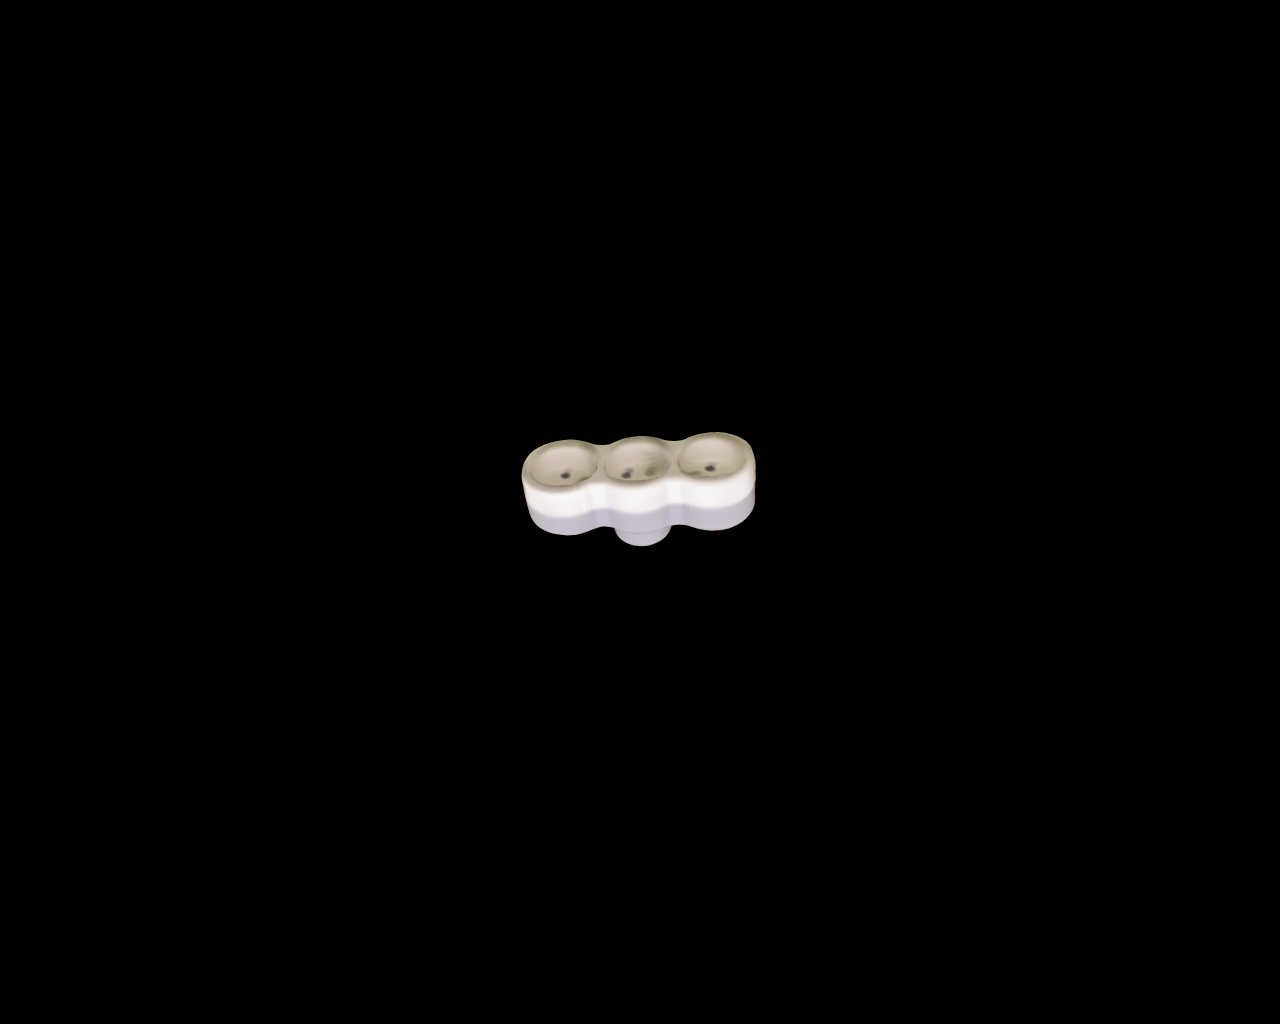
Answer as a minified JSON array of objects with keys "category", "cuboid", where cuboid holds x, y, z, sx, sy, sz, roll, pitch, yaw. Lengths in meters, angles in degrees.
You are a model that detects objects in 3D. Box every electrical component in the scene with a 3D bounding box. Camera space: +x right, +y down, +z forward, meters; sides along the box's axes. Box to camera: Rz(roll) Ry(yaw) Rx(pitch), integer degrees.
[{"category":"electrical component","cuboid":[0.001,-0.003,0.650,0.138,0.073,0.052,-2,40,2]}]
